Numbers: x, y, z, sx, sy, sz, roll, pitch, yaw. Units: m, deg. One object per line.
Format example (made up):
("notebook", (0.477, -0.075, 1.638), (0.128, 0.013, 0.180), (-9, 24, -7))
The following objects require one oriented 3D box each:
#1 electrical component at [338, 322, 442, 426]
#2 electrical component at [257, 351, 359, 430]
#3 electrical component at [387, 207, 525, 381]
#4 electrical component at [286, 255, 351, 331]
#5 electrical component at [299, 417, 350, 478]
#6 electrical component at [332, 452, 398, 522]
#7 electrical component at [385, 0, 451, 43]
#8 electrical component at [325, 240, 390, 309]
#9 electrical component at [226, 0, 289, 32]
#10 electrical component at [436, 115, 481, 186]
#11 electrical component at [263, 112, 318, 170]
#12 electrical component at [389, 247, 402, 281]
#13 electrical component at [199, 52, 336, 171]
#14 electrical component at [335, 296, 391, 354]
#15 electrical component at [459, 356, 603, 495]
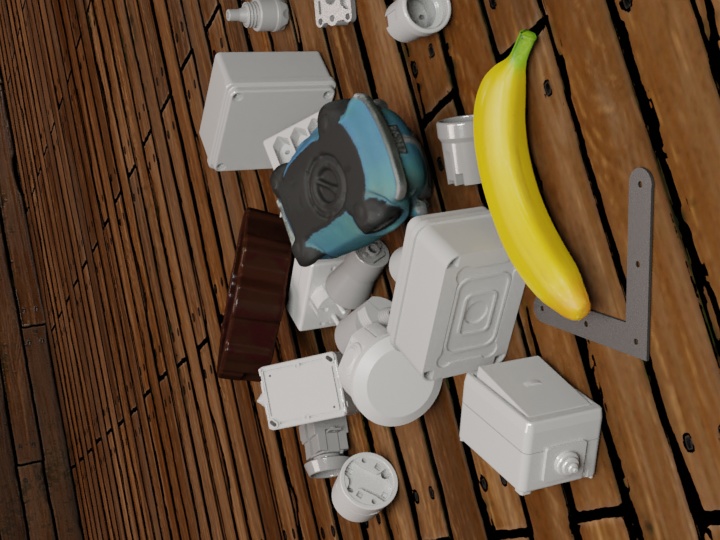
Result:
("electrical component", (0.024, 0.085, 0.898), (0.051, 0.080, 0.080), (-146, 53, -64))
("electrical component", (-0.052, 0.118, 1.045), (0.061, 0.096, 0.061), (11, -114, -71))
("electrical component", (0.070, 0.016, 0.783), (0.057, 0.078, 0.113), (49, 139, 45))
("electrical component", (-0.031, 0.025, 1.032), (0.075, 0.047, 0.083), (56, 144, 43))
("electrical component", (-0.035, 0.178, 1.087), (0.066, 0.048, 0.055), (132, 133, -58))
("electrical component", (0.003, 0.205, 1.006), (0.047, 0.055, 0.055), (116, 138, -55))
("electrical component", (0.043, -0.196, 0.825), (0.046, 0.040, 0.040), (176, 87, -70))
("electrical component", (0.000, 0.000, 0.969), (0.065, 0.044, 0.044), (-58, 46, 47))
("electrical component", (-0.105, -0.258, 1.088), (0.035, 0.061, 0.035), (29, 123, 59))
("electrical component", (0.078, -0.087, 0.783), (0.040, 0.040, 0.046), (20, 121, 62))
("electrical component", (-0.031, -0.101, 0.977), (0.047, 0.083, 0.075), (67, -171, 28))
("electrical component", (0.050, -0.006, 0.863), (0.065, 0.044, 0.044), (162, 99, -69))
("electrical component", (-0.091, -0.153, 1.035), (0.108, 0.109, 0.056), (112, 144, -46))
("electrical component", (0.012, 0.050, 0.953), (0.081, 0.043, 0.043), (-40, 61, 60))
("electrical component", (0.118, 0.104, 0.726), (0.096, 0.062, 0.061), (38, 130, 56))
